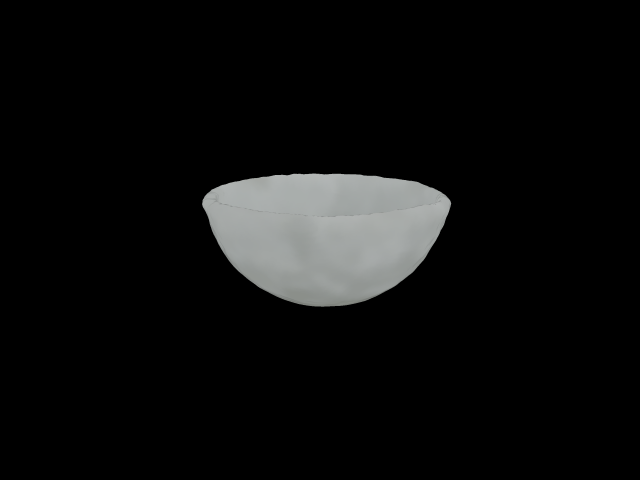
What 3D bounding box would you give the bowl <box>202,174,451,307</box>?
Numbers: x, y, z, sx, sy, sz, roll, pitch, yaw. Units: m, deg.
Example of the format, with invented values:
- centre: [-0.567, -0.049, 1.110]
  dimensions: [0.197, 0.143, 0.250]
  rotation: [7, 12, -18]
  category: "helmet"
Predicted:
- centre: [0.004, 0.001, 0.400]
  dimensions: [0.167, 0.075, 0.167]
  rotation: [0, 15, 0]
  category: "bowl"
